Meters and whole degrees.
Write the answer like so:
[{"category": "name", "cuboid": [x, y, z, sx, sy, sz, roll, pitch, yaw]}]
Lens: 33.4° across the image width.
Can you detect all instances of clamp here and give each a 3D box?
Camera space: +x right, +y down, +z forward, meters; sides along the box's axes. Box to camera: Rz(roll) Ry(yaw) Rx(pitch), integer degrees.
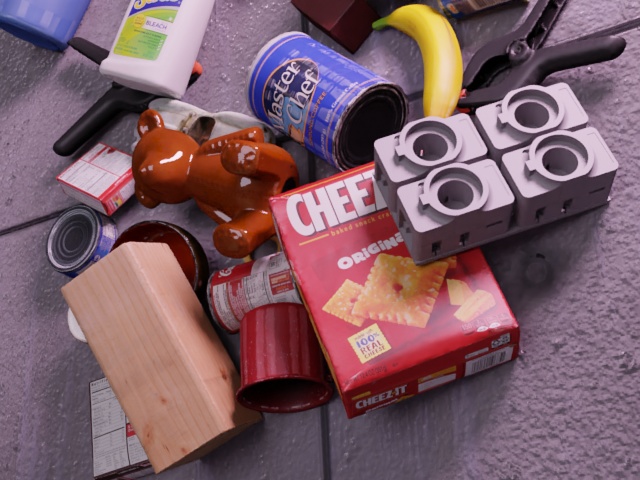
[{"category": "clamp", "cuboid": [-0.240, -0.183, 1.299, 0.210, 0.036, 0.164, -2, 71, 29]}, {"category": "clamp", "cuboid": [0.198, -0.185, 1.024, 0.172, 0.039, 0.120, -27, 48, 23]}]

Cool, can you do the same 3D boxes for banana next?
[{"category": "banana", "cuboid": [0.109, -0.185, 1.067, 0.070, 0.037, 0.198, -49, 36, 25]}]

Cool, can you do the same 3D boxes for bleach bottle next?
[{"category": "bleach bottle", "cuboid": [-0.165, -0.293, 1.224, 0.103, 0.068, 0.251, 17, 87, 28]}]

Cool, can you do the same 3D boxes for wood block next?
[{"category": "wood block", "cuboid": [-0.155, 0.112, 1.053, 0.090, 0.090, 0.206, -34, 77, 16]}]

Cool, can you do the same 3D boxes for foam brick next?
[{"category": "foam brick", "cuboid": [0.017, -0.249, 1.154, 0.051, 0.053, 0.078, -50, 54, 5]}]

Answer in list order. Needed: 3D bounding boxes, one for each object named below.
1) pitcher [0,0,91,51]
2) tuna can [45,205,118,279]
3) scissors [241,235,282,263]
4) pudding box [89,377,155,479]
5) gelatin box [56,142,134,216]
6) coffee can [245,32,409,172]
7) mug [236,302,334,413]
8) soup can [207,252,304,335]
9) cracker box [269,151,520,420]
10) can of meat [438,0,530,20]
[{"category": "pitcher", "cuboid": [-0.333, -0.376, 1.374, 0.145, 0.149, 0.243, 18, 85, 35]}, {"category": "tuna can", "cuboid": [-0.280, 0.003, 1.252, 0.086, 0.033, 0.086, -13, 64, 28]}, {"category": "scissors", "cuboid": [-0.007, 0.001, 1.093, 0.202, 0.016, 0.096, 18, 84, 35]}, {"category": "pudding box", "cuboid": [-0.197, 0.191, 1.122, 0.090, 0.039, 0.113, -22, 59, 25]}, {"category": "gelatin box", "cuboid": [-0.253, -0.072, 1.251, 0.089, 0.030, 0.073, 23, 57, 37]}, {"category": "coffee can", "cuboid": [0.006, -0.139, 1.086, 0.140, 0.102, 0.103, 36, 92, 37]}, {"category": "mug", "cuboid": [-0.023, 0.111, 1.022, 0.117, 0.093, 0.081, -4, 61, -1]}, {"category": "soup can", "cuboid": [-0.053, 0.051, 1.069, 0.102, 0.068, 0.068, -17, 63, 25]}, {"category": "cracker box", "cuboid": [0.063, 0.032, 0.965, 0.164, 0.072, 0.214, -19, 59, -5]}, {"category": "can of meat", "cuboid": [0.162, -0.279, 1.073, 0.084, 0.057, 0.102, -11, 65, 30]}]
